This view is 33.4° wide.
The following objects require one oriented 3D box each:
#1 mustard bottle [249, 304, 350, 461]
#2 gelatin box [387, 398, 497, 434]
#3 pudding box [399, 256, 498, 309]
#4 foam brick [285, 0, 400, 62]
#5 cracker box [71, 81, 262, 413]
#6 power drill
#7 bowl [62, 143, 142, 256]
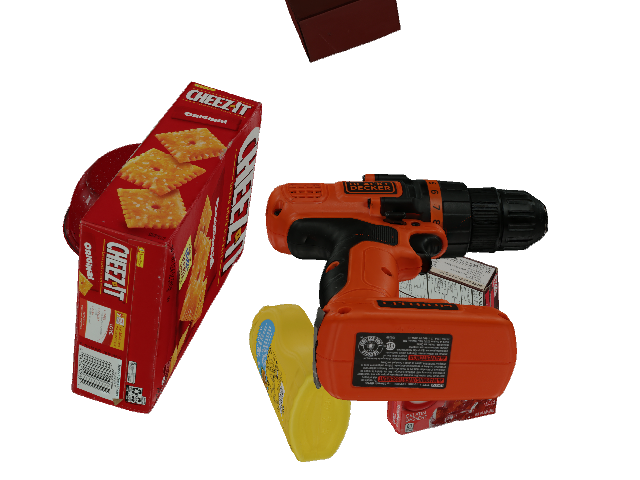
[{"bbox_3d":[-0.028,0.115,1.005,0.058,0.096,0.192,-5,27,-17],"label":"mustard bottle"},{"bbox_3d":[0.097,0.108,0.835,0.089,0.073,0.030,-8,29,-21],"label":"gelatin box"},{"bbox_3d":[0.133,0.050,1.134,0.114,0.039,0.090,18,-35,24],"label":"pudding box"},{"bbox_3d":[0.015,-0.181,0.811,0.078,0.053,0.051,-21,-32,0],"label":"foam brick"},{"bbox_3d":[-0.113,0.001,0.818,0.072,0.164,0.213,17,37,7],"label":"cracker box"},{"bbox_3d":[0.060,0.020,0.634,0.184,0.057,0.187,-1,27,-3],"label":"power drill"},{"bbox_3d":[-0.175,-0.045,1.031,0.162,0.055,0.162,-4,42,4],"label":"bowl"}]
